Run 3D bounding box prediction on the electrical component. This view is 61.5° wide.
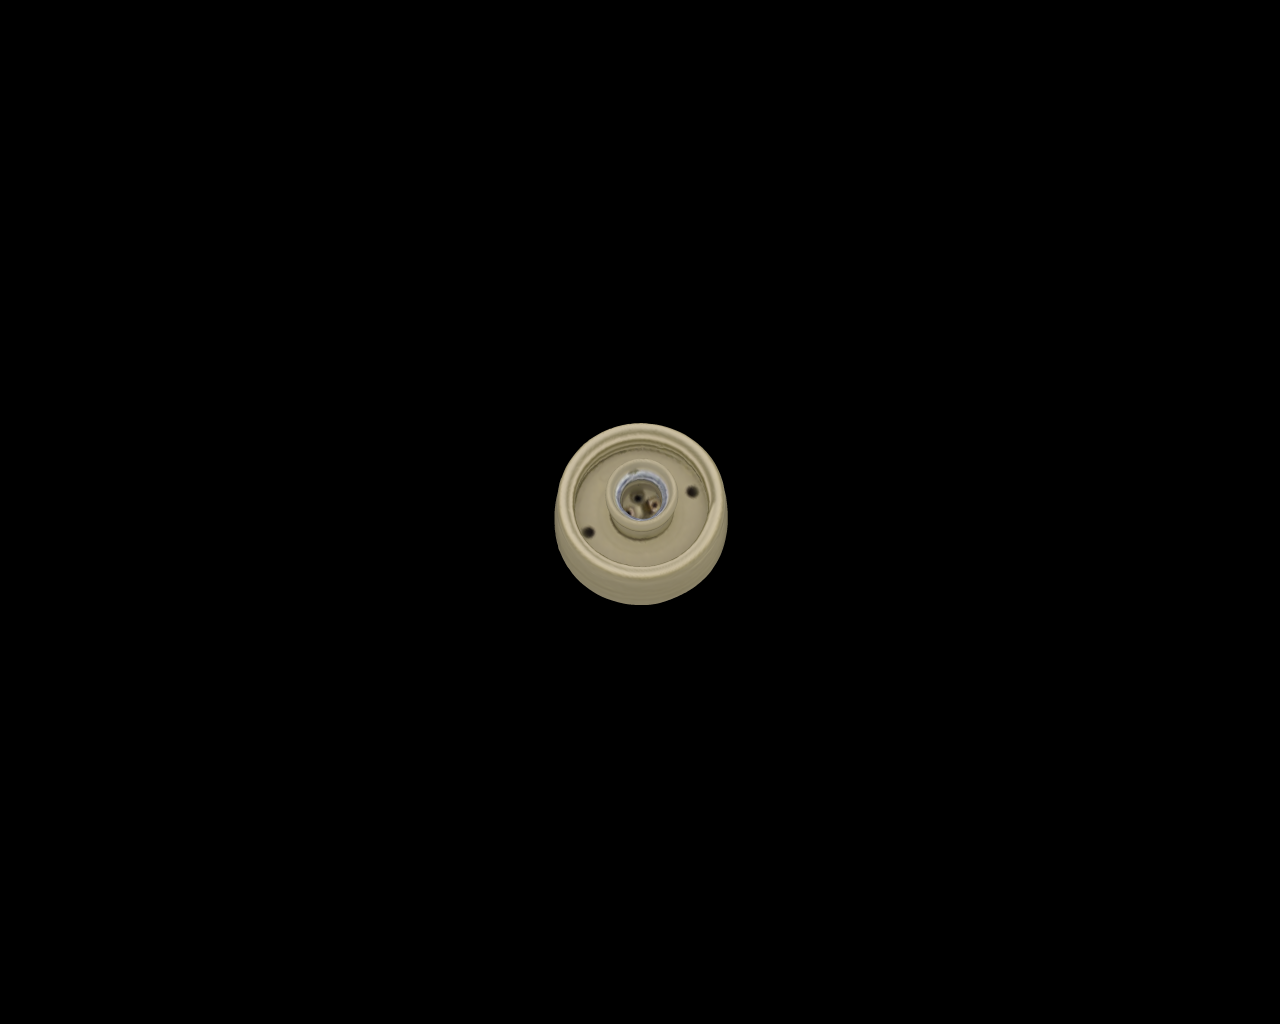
[{"bbox_3d":[0.001,-0.003,0.650,0.108,0.108,0.060,0,-20,0],"label":"electrical component"}]
